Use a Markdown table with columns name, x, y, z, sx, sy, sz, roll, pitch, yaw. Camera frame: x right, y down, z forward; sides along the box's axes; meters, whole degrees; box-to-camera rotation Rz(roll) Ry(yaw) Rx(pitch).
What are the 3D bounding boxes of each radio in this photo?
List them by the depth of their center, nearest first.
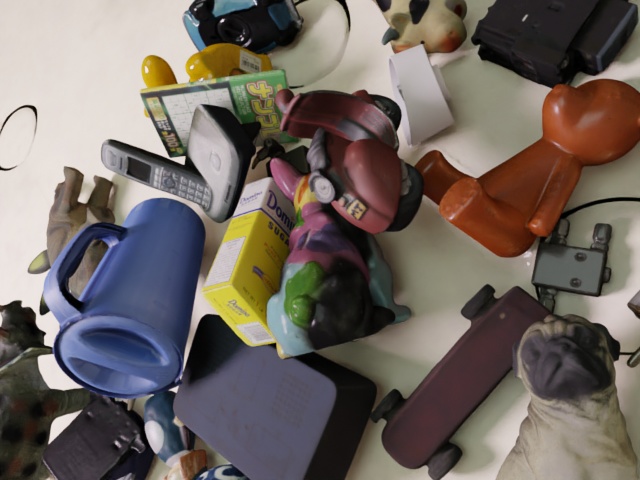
| name | x | y | z | sx | sy | sz | roll | pitch | yaw |
| --- | --- | --- | --- | --- | --- | --- | --- | --- | --- |
| radio | -0.060 | 0.174 | 0.586 | 0.230 | 0.073 | 0.131 | 16 | 86 | 44 |

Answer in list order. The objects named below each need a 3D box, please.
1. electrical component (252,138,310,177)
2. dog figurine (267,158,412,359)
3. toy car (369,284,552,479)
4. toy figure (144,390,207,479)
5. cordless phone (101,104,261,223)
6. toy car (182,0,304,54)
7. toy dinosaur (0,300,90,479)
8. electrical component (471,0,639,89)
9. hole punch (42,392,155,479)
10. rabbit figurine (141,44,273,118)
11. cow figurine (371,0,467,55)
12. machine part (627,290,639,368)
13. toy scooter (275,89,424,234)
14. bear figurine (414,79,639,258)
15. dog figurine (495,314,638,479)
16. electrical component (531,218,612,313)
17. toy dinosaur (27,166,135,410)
| name | x | y | z | sx | sy | sz | roll | pitch | yaw |
| --- | --- | --- | --- | --- | --- | --- | --- | --- | --- |
| electrical component | -0.045 | -0.081 | 0.682 | 0.078 | 0.045 | 0.102 | -17 | 68 | 29 |
| dog figurine | -0.001 | -0.002 | 0.560 | 0.108 | 0.191 | 0.219 | -23 | 79 | 27 |
| toy car | 0.134 | 0.131 | 0.506 | 0.089 | 0.053 | 0.202 | 40 | 98 | 18 |
| toy figure | -0.172 | 0.261 | 0.659 | 0.058 | 0.064 | 0.155 | -20 | 56 | -22 |
| cordless phone | -0.175 | -0.110 | 0.662 | 0.146 | 0.184 | 0.089 | 117 | 168 | -49 |
| toy car | -0.105 | -0.322 | 0.758 | 0.162 | 0.109 | 0.103 | -13 | 52 | 19 |
| toy dinosaur | -0.420 | 0.286 | 0.724 | 0.131 | 0.192 | 0.404 | 1 | 76 | 34 |
| electrical component | 0.239 | -0.219 | 0.539 | 0.134 | 0.058 | 0.115 | 36 | 98 | 34 |
| hole punch | -0.277 | 0.280 | 0.710 | 0.142 | 0.092 | 0.116 | 25 | 65 | 40 |
| rabbit figurine | -0.166 | -0.187 | 0.741 | 0.173 | 0.162 | 0.122 | -13 | 81 | 47 |
| cow figurine | 0.100 | -0.286 | 0.628 | 0.127 | 0.085 | 0.195 | -40 | 62 | 9 |
| machine part | 0.324 | 0.011 | 0.408 | 0.243 | 0.079 | 0.079 | -52 | 57 | 10 |
| toy scooter | 0.021 | -0.089 | 0.513 | 0.075 | 0.135 | 0.184 | 127 | 149 | -44 |
| bear figurine | 0.198 | -0.081 | 0.484 | 0.196 | 0.132 | 0.120 | -51 | 26 | 17 |
| dog figurine | 0.179 | 0.171 | 0.436 | 0.172 | 0.121 | 0.190 | -31 | 56 | 34 |
| electrical component | 0.232 | 0.027 | 0.494 | 0.063 | 0.021 | 0.094 | 11 | 82 | 33 |
| toy dinosaur | -0.338 | 0.036 | 0.801 | 0.472 | 0.105 | 0.198 | 43 | 108 | 42 |
